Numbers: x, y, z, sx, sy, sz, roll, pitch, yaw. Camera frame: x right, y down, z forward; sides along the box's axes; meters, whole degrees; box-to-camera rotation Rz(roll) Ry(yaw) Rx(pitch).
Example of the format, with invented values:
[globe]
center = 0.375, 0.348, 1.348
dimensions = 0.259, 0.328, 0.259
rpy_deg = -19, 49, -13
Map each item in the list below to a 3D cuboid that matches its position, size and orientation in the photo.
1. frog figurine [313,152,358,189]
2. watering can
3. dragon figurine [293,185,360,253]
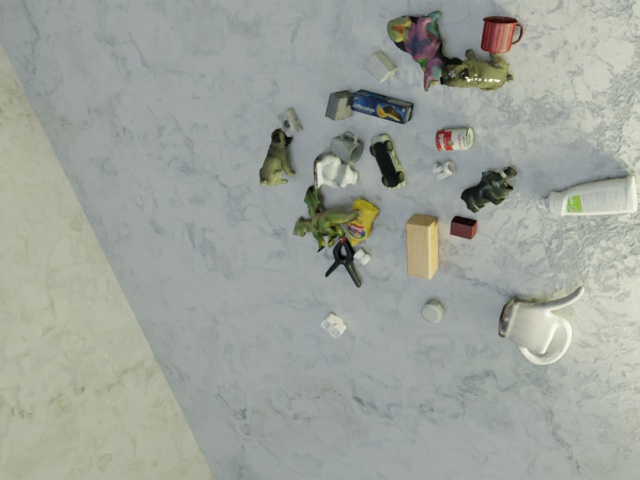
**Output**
[frog figurine]
center = 0.056, -0.255, 1.893
dimensions = 0.159, 0.124, 0.135
rpy_deg = -4, 107, -4
[watering can]
center = 0.714, 0.259, 1.689
dimensions = 0.225, 0.106, 0.340
rpy_deg = 21, 124, 24
[dragon figurine]
center = 0.006, -0.099, 1.966
dimensions = 0.245, 0.123, 0.402
rpy_deg = 60, 141, 14
